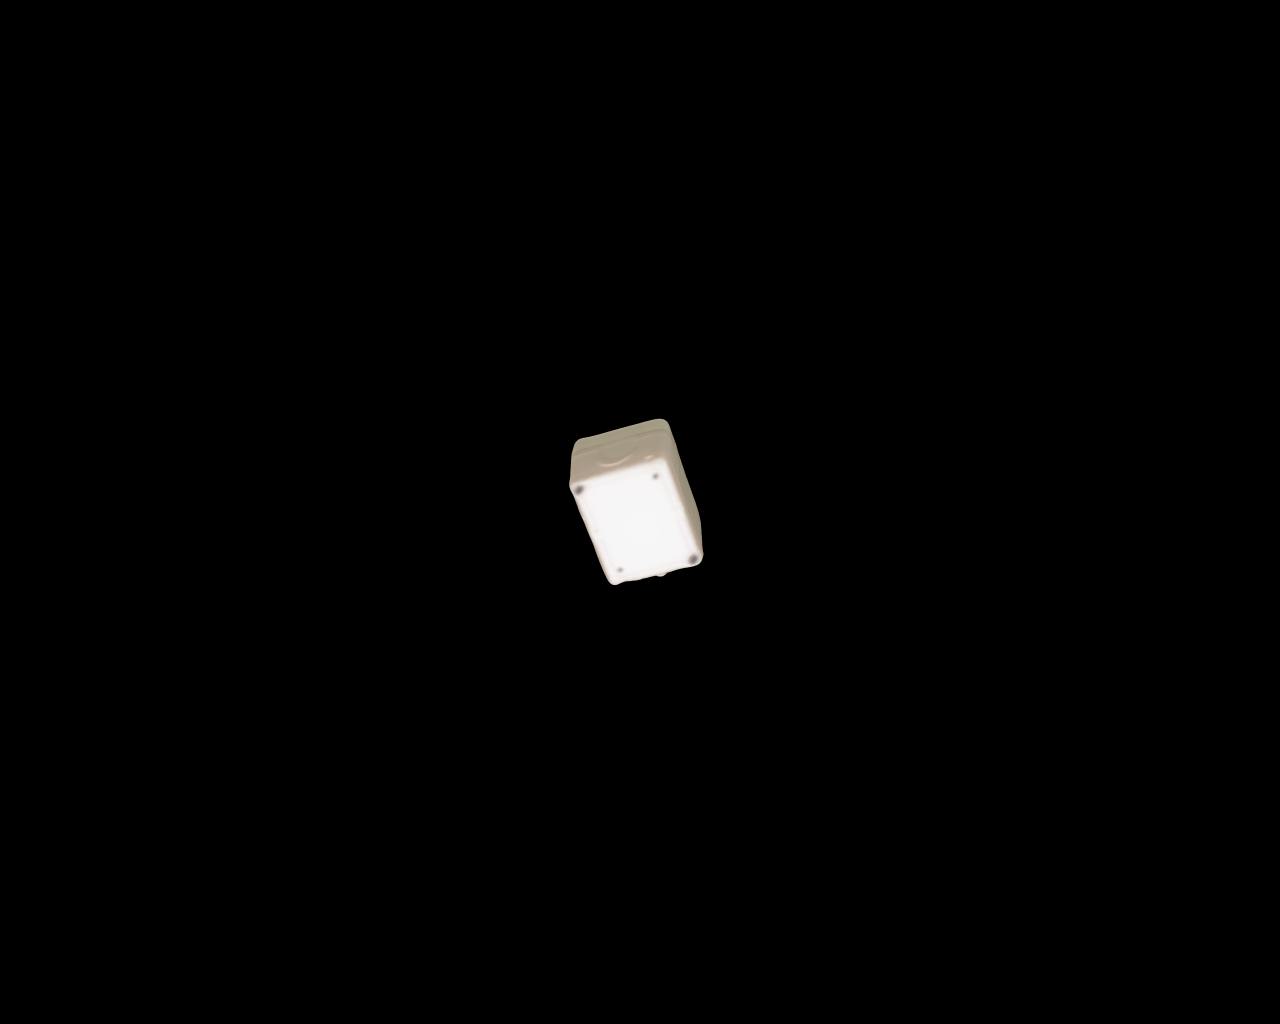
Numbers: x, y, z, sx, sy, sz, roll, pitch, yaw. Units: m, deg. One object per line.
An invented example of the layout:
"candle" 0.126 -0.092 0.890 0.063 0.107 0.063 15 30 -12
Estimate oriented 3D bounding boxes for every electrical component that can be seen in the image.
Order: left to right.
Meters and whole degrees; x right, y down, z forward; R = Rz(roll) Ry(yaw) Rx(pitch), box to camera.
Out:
"electrical component" 0.001 -0.003 0.650 0.062 0.096 0.061 -15 32 9
